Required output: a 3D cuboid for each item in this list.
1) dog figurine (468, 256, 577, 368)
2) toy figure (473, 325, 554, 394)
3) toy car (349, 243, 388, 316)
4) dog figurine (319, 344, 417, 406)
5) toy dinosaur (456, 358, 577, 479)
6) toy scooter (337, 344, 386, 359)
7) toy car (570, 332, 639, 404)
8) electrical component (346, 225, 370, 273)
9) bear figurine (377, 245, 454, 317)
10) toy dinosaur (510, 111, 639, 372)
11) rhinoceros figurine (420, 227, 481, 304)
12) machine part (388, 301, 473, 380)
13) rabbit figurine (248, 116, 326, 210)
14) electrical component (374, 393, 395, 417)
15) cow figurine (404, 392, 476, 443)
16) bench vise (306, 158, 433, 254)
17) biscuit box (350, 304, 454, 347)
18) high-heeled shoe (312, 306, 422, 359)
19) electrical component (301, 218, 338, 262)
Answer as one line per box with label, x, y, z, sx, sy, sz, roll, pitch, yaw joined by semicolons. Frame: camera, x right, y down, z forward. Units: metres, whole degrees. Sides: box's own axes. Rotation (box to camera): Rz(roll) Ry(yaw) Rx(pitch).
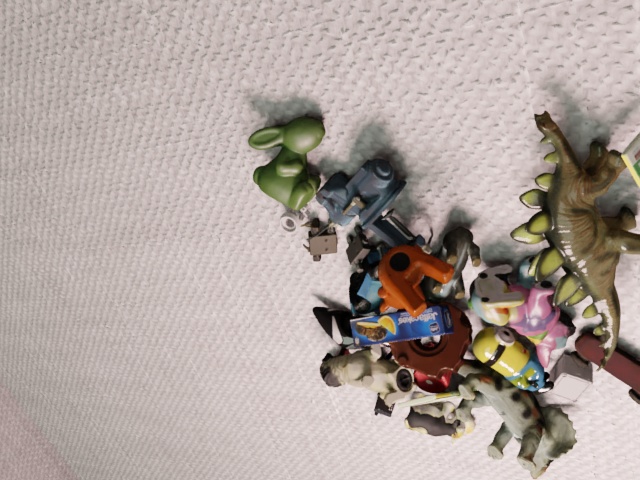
dog figurine;0.397;0.155;1.050;0.192;0.108;0.219;-17;122;6
toy figure;0.400;0.252;1.119;0.180;0.089;0.082;44;174;-7
toy car;0.128;0.091;1.156;0.103;0.109;0.161;16;120;-15
dog figurine;0.108;0.315;1.246;0.172;0.121;0.190;41;149;-16
toy dinosaur;0.409;0.353;1.178;0.405;0.192;0.131;55;144;3
toy scooter;0.096;0.299;1.329;0.184;0.075;0.135;5;126;28
toy car;0.599;0.248;1.064;0.202;0.053;0.089;32;114;2
electrical component;0.081;0.020;1.129;0.021;0.094;0.063;8;139;-29
bear figurine;0.168;0.092;1.009;0.132;0.120;0.195;37;165;27
toy dinosaur;0.439;0.009;0.891;0.199;0.105;0.470;-27;102;12
rhinoceros figurine;0.242;0.059;1.061;0.073;0.112;0.190;5;132;-17
machine part;0.232;0.203;1.136;0.180;0.179;0.056;5;165;22
rabbit figurine;-0.054;-0.170;1.059;0.159;0.121;0.170;30;113;12
electrical component;0.169;0.409;1.370;0.048;0.075;0.119;15;126;17
cow figurine;0.296;0.450;1.325;0.168;0.098;0.068;16;122;15
bench vise;0.110;-0.044;1.048;0.240;0.129;0.223;41;133;-1
biscuit box;0.165;0.175;1.093;0.203;0.062;0.059;-16;75;29
high-heeled shoe;0.111;0.189;1.242;0.249;0.086;0.145;29;126;0
electrical component;-0.002;-0.003;1.180;0.078;0.045;0.102;-12;124;-1
